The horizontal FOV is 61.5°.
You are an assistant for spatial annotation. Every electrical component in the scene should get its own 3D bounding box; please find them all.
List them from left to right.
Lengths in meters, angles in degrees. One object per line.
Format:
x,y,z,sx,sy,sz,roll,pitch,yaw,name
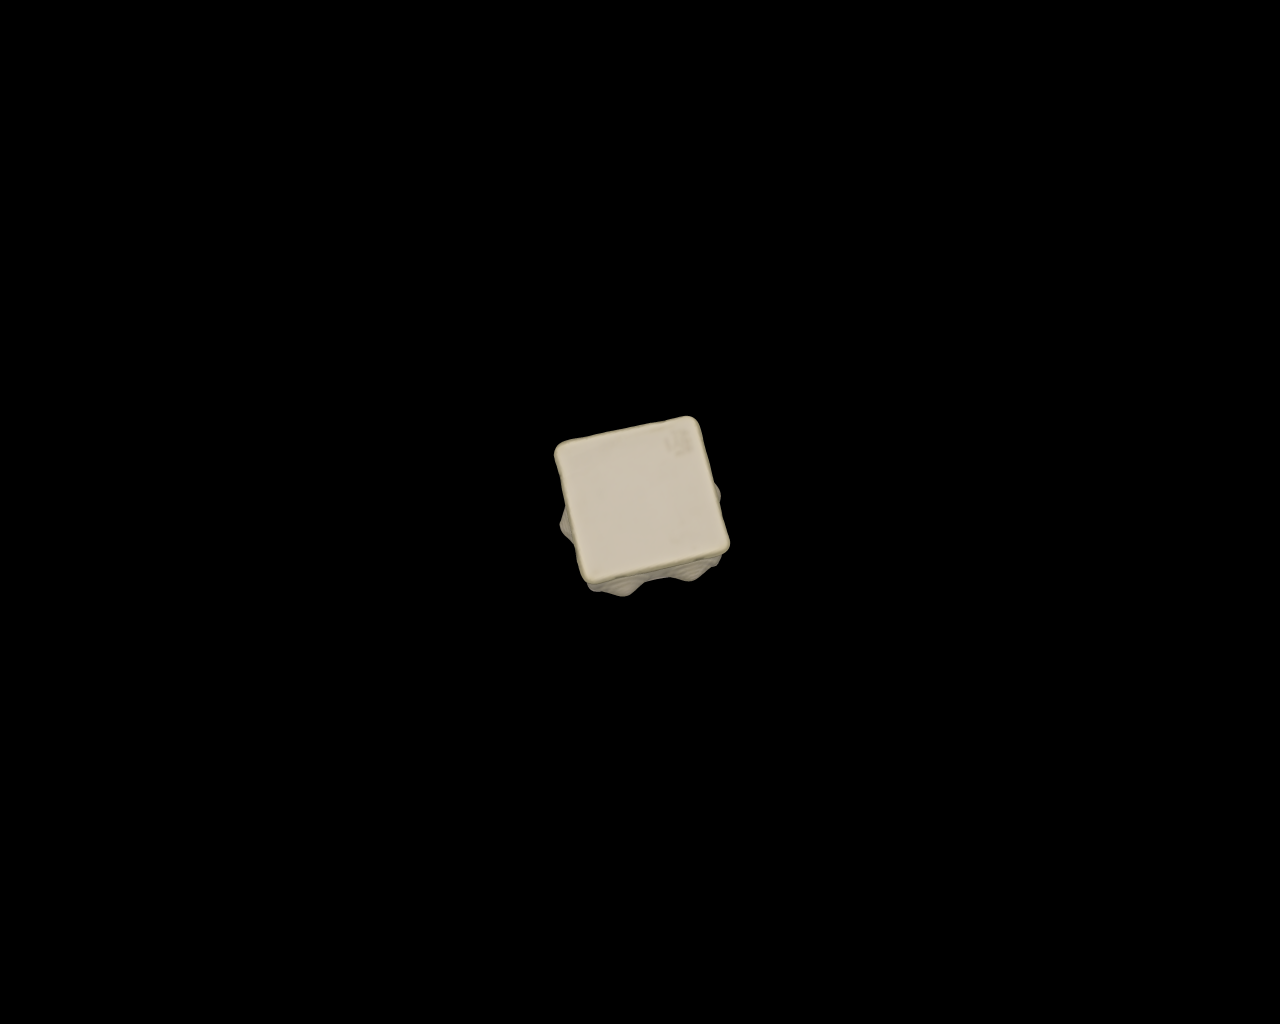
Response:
0.001,-0.003,0.650,0.100,0.100,0.048,-13,-15,-4,electrical component
